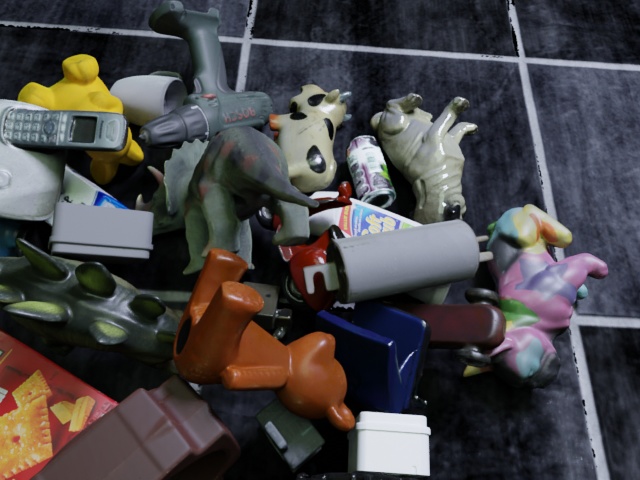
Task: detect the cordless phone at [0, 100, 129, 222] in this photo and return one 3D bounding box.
[{"bbox_3d":[-0.324,-0.093,0.657,0.184,0.088,0.146,2,80,9],"label":"cordless phone"}]

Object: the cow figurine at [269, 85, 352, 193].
[{"bbox_3d":[-0.011,-0.160,0.821,0.127,0.085,0.195,-3,59,2],"label":"cow figurine"}]

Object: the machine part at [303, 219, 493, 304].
[{"bbox_3d":[0.097,0.024,0.640,0.243,0.079,0.079,-9,62,-15],"label":"machine part"}]

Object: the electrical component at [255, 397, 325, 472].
[{"bbox_3d":[-0.035,0.211,0.596,0.048,0.119,0.075,-35,66,-19],"label":"electrical component"}]

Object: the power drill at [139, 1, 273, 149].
[{"bbox_3d":[-0.182,-0.237,0.786,0.232,0.086,0.207,-15,80,-44],"label":"power drill"}]

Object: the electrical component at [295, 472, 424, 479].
[{"bbox_3d":[0.055,0.276,0.557,0.115,0.134,0.058,-16,56,37],"label":"electrical component"}]

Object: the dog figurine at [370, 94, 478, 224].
[{"bbox_3d":[0.140,-0.105,0.800,0.173,0.121,0.190,7,75,39],"label":"dog figurine"}]

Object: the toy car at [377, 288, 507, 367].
[{"bbox_3d":[0.128,0.106,0.661,0.202,0.053,0.089,-7,61,38],"label":"toy car"}]

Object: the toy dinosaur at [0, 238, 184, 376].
[{"bbox_3d":[-0.291,0.067,0.610,0.472,0.198,0.105,12,68,2],"label":"toy dinosaur"}]

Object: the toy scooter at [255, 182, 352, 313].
[{"bbox_3d":[-0.001,-0.002,0.698,0.135,0.075,0.184,-27,78,21],"label":"toy scooter"}]

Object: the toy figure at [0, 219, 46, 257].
[{"bbox_3d":[-0.459,-0.011,0.716,0.180,0.082,0.089,5,53,3],"label":"toy figure"}]

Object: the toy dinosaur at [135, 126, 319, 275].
[{"bbox_3d":[-0.108,-0.065,0.646,0.131,0.405,0.192,-6,80,-36],"label":"toy dinosaur"}]

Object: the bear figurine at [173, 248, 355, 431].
[{"bbox_3d":[-0.040,0.109,0.542,0.196,0.132,0.120,21,14,-22],"label":"bear figurine"}]

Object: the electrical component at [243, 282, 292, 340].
[{"bbox_3d":[-0.086,0.095,0.701,0.102,0.045,0.078,4,33,-4],"label":"electrical component"}]

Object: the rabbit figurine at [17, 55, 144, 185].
[{"bbox_3d":[-0.323,-0.154,0.758,0.122,0.162,0.173,-37,48,-22],"label":"rabbit figurine"}]

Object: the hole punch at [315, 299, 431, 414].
[{"bbox_3d":[0.053,0.135,0.615,0.142,0.092,0.115,16,102,35],"label":"hole punch"}]

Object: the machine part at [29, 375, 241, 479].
[{"bbox_3d":[-0.182,0.239,0.524,0.201,0.201,0.087,-40,69,-21],"label":"machine part"}]

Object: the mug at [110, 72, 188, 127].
[{"bbox_3d":[-0.270,-0.227,0.845,0.107,0.080,0.109,8,64,10],"label":"mug"}]

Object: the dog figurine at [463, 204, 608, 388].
[{"bbox_3d":[0.250,0.080,0.693,0.219,0.108,0.192,-38,71,-18],"label":"dog figurine"}]
